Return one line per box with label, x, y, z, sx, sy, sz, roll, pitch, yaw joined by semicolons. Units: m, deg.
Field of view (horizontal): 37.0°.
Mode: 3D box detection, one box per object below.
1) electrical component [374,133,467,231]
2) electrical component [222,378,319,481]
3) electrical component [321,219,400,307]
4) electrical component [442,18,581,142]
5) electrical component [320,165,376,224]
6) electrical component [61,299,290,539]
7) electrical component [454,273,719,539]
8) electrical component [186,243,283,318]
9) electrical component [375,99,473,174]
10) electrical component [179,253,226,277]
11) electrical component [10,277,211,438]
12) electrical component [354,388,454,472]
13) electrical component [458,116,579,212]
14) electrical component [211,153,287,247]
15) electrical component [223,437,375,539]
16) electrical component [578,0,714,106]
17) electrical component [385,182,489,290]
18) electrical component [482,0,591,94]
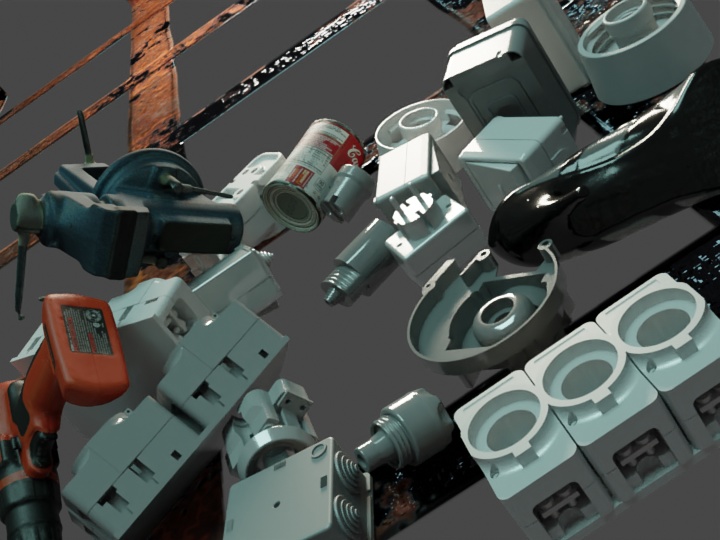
electrical component;0.055;-0.073;0.938;0.061;0.061;0.096;-26;28;20
electrical component;-0.061;0.124;0.760;0.078;0.058;0.057;-56;28;12
electrical component;0.000;0.000;0.906;0.081;0.043;0.043;-46;28;-19
electrical component;0.130;-0.146;0.911;0.078;0.113;0.057;-19;34;31
electrical component;-0.013;-0.073;1.046;0.040;0.040;0.046;2;52;51
electrical component;-0.138;0.118;0.804;0.186;0.060;0.105;-50;-8;-25
electrical component;0.136;0.076;0.600;0.150;0.061;0.089;-35;27;4
electrical component;-0.114;0.020;0.987;0.096;0.061;0.062;-35;12;-9
electrical component;0.064;-0.117;1.025;0.099;0.064;0.099;-15;33;10
electrical component;-0.158;-0.019;1.112;0.066;0.055;0.048;-7;39;45
electrical component;-0.202;0.078;0.953;0.186;0.105;0.060;-17;32;34
electrical component;0.026;0.107;0.691;0.062;0.043;0.043;-28;22;-23
electrical component;0.126;-0.082;0.867;0.061;0.061;0.096;-47;28;-20
electrical component;-0.106;-0.070;1.128;0.095;0.059;0.054;-48;29;-22
electrical component;-0.040;0.163;0.685;0.100;0.048;0.099;-28;27;16
electrical component;0.239;-0.198;0.921;0.108;0.060;0.108;-28;27;16
electrical component;0.052;-0.035;0.863;0.066;0.076;0.047;-39;27;-4
electrical component;0.163;-0.223;1.000;0.056;0.108;0.108;-30;27;19
